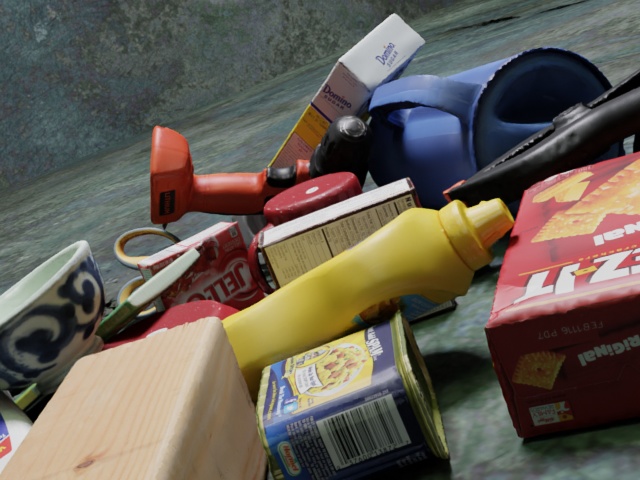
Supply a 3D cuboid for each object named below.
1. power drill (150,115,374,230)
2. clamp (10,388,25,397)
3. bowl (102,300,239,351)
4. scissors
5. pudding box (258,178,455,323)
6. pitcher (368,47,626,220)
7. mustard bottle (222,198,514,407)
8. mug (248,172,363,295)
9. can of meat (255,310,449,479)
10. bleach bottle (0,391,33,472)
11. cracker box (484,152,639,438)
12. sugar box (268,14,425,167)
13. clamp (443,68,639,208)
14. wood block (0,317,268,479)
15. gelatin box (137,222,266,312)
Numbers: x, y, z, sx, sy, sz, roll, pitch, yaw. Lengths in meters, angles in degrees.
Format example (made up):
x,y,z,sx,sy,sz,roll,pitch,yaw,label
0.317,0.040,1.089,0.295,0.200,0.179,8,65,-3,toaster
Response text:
x,y,z,sx,sy,sz,roll,pitch,yaw,label
-0.054,-0.056,0.933,0.187,0.057,0.185,5,-28,-8,power drill
-0.245,0.104,0.855,0.120,0.039,0.171,-33,9,1,clamp
-0.101,0.086,0.732,0.162,0.055,0.162,-20,14,5,bowl
-0.102,0.038,0.961,0.202,0.096,0.016,12,-13,21,scissors
0.025,0.020,0.726,0.113,0.090,0.039,-20,14,4,pudding box
0.120,-0.085,0.887,0.144,0.149,0.243,-28,12,-18,pitcher
0.027,0.032,0.626,0.192,0.058,0.096,-31,-20,17,mustard bottle
-0.006,0.001,0.858,0.117,0.081,0.093,-26,15,-19,mug
0.016,0.087,0.556,0.084,0.057,0.102,-21,13,7,can of meat
-0.198,0.144,0.642,0.102,0.068,0.251,-28,18,-27,bleach bottle
0.184,0.010,0.569,0.164,0.072,0.213,-16,15,21,cracker box
0.022,-0.121,0.979,0.093,0.048,0.176,-45,-1,-36,sugar box
0.178,-0.072,0.702,0.210,0.036,0.164,-31,5,10,clamp
-0.087,0.121,0.506,0.091,0.090,0.206,-18,14,7,wood block
-0.096,0.034,0.882,0.089,0.073,0.030,-27,16,-28,gelatin box
